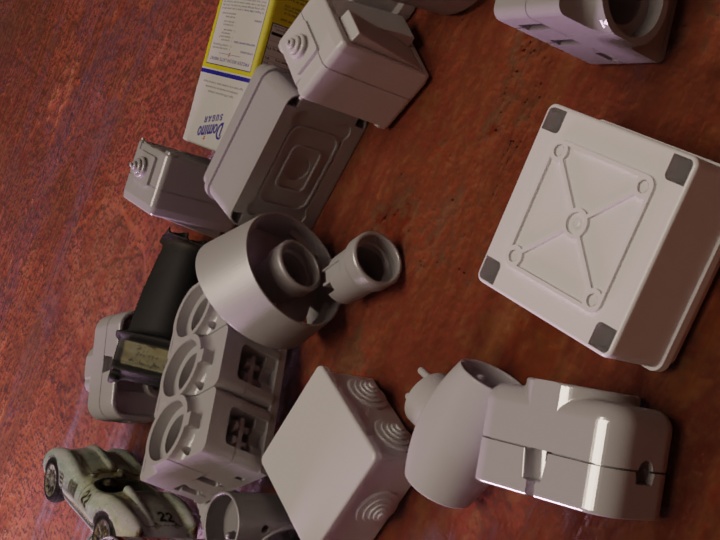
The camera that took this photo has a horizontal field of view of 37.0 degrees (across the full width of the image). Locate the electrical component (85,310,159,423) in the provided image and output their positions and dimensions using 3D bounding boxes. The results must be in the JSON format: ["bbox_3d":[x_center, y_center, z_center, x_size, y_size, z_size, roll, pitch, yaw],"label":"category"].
[{"bbox_3d":[-0.208,0.088,0.960,0.059,0.054,0.095,-12,70,49],"label":"electrical component"}]

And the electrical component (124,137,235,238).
[{"bbox_3d":[-0.153,-0.068,0.902,0.062,0.096,0.061,29,103,51],"label":"electrical component"}]

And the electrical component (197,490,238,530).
[{"bbox_3d":[-0.101,0.184,0.810,0.078,0.040,0.040,25,99,52],"label":"electrical component"}]

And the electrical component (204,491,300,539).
[{"bbox_3d":[-0.071,0.189,0.740,0.079,0.077,0.044,-60,41,22],"label":"electrical component"}]

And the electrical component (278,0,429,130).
[{"bbox_3d":[-0.007,-0.150,0.744,0.061,0.096,0.061,-47,47,32],"label":"electrical component"}]

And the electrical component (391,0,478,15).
[{"bbox_3d":[0.051,-0.221,0.719,0.099,0.064,0.099,-18,66,48],"label":"electrical component"}]

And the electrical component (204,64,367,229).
[{"bbox_3d":[-0.058,-0.089,0.806,0.057,0.078,0.113,49,118,43],"label":"electrical component"}]

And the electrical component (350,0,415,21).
[{"bbox_3d":[0.014,-0.202,0.774,0.040,0.046,0.040,-19,65,47],"label":"electrical component"}]

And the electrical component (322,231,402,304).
[{"bbox_3d":[0.000,0.000,0.739,0.046,0.040,0.040,-32,55,50],"label":"electrical component"}]

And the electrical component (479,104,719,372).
[{"bbox_3d":[0.131,-0.019,0.565,0.109,0.056,0.108,35,107,50],"label":"electrical component"}]

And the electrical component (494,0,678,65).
[{"bbox_3d":[0.127,-0.147,0.580,0.056,0.089,0.050,12,89,52],"label":"electrical component"}]

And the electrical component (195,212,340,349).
[{"bbox_3d":[-0.064,0.009,0.770,0.064,0.099,0.099,-32,56,35],"label":"electrical component"}]

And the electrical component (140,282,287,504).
[{"bbox_3d":[-0.108,0.084,0.799,0.089,0.062,0.150,-31,41,43],"label":"electrical component"}]

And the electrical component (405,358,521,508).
[{"bbox_3d":[0.053,0.087,0.642,0.079,0.043,0.077,42,113,48],"label":"electrical component"}]

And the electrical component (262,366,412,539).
[{"bbox_3d":[-0.011,0.125,0.707,0.099,0.048,0.099,-59,42,22],"label":"electrical component"}]

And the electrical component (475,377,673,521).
[{"bbox_3d":[0.111,0.090,0.560,0.095,0.054,0.059,5,84,52],"label":"electrical component"}]
